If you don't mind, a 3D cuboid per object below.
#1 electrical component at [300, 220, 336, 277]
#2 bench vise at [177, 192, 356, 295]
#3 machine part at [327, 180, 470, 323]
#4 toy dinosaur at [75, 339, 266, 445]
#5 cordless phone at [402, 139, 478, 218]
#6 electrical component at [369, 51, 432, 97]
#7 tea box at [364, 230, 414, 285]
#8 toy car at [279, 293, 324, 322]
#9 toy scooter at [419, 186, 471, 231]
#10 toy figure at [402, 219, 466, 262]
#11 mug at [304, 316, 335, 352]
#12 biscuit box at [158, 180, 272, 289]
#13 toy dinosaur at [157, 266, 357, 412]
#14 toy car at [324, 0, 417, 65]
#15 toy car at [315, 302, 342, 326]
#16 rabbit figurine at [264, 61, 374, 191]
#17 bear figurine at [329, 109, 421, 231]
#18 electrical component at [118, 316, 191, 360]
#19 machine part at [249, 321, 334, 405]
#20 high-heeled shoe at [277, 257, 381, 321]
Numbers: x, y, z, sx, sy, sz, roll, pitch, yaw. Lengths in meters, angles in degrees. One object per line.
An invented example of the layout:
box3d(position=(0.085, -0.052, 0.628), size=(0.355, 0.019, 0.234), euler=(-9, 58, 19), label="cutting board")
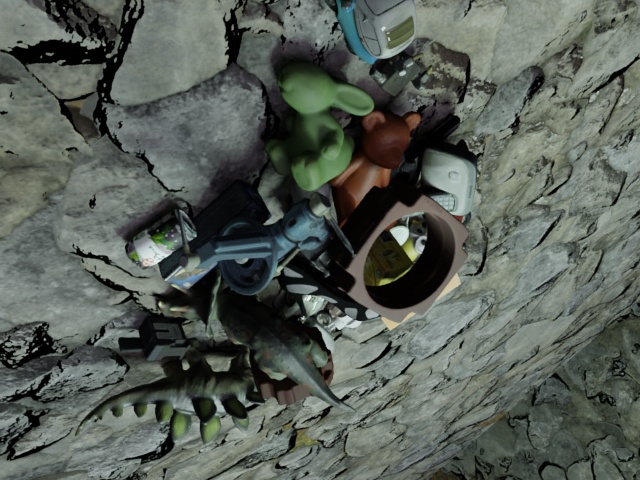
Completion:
box3d(position=(-0.002, -0.003, 0.960), size=(0.058, 0.115, 0.134), euler=(-40, -178, 11), label="electrical component")
box3d(position=(-0.093, 0.008, 0.791), size=(0.224, 0.129, 0.240), euler=(-25, 169, 35), label="bench vise")
box3d(position=(0.127, 0.019, 0.880), size=(0.201, 0.087, 0.201), euler=(32, 97, -32), label="machine part")
box3d(position=(-0.245, 0.303, 1.085), size=(0.471, 0.199, 0.105), euler=(1, 128, -31), label="toy dinosaur")
box3d(position=(0.185, -0.101, 0.976), size=(0.184, 0.089, 0.146), euler=(-11, 140, -1), label="cordless phone")
box3d(position=(0.128, -0.256, 0.826), size=(0.078, 0.045, 0.102), euler=(-44, 157, 15), label="electrical component")
box3d(position=(0.100, 0.026, 1.037), size=(0.068, 0.170, 0.098), euler=(-9, 139, -28), label="tea box")
box3d(position=(-0.062, 0.170, 1.182), size=(0.073, 0.056, 0.201), euler=(8, 128, -41), label="toy car")
box3d(position=(0.245, -0.075, 1.106), size=(0.135, 0.075, 0.183), euler=(-23, 139, -12), label="toy scooter")
box3d(position=(0.244, 0.012, 1.200), size=(0.180, 0.082, 0.089), euler=(0, 131, -39), label="toy figure")
box3d(position=(-0.030, 0.232, 1.264), size=(0.109, 0.081, 0.107), euler=(-26, 133, -4), label="mug")
box3d(position=(-0.178, -0.007, 0.892), size=(0.202, 0.063, 0.059), euler=(-40, 144, 11), label="biscuit box")
box3d(position=(-0.100, 0.173, 0.964), size=(0.131, 0.405, 0.192), euler=(-58, 164, -7), label="toy dinosaur")
box3d(position=(0.078, -0.297, 0.710), size=(0.109, 0.103, 0.161), euler=(-29, 141, -2), label="toy car")
box3d(position=(0.055, 0.112, 1.175), size=(0.202, 0.053, 0.089), euler=(-61, 173, 31), label="toy car")
box3d(position=(-0.001, -0.179, 0.783), size=(0.159, 0.121, 0.170), euler=(-24, 128, -17), label="rabbit figurine")
box3d(position=(0.097, -0.116, 0.895), size=(0.120, 0.132, 0.195), euler=(-2, 149, -31), label="bear figurine")
box3d(position=(-0.312, 0.183, 1.007), size=(0.119, 0.075, 0.047), euler=(14, 125, -41), label="electrical component")
box3d(position=(-0.060, 0.245, 1.095), size=(0.179, 0.179, 0.056), euler=(-21, 135, -14), label="machine part")
box3d(position=(0.041, 0.082, 1.061), size=(0.249, 0.086, 0.145), euler=(-8, 113, 12), label="high-heeled shoe")
